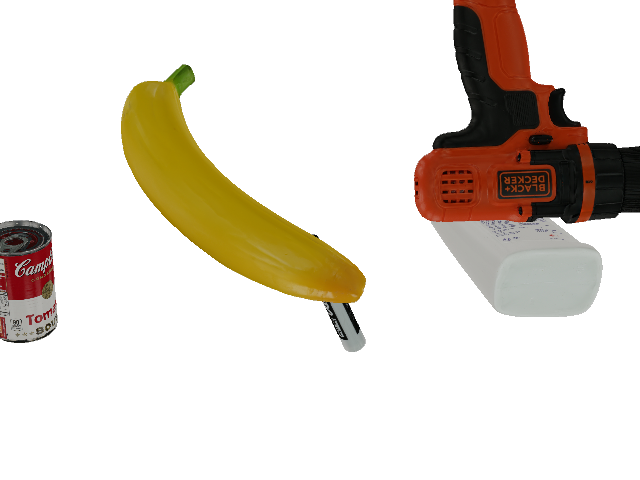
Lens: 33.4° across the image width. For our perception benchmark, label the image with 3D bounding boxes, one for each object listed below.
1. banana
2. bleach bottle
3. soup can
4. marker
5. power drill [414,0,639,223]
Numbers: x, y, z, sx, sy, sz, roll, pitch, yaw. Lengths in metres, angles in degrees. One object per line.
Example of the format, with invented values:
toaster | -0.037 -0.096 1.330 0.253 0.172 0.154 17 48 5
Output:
banana | -0.055 -0.031 0.559 0.069 0.198 0.037 -26 -34 -19
bleach bottle | 0.162 -0.015 1.007 0.102 0.068 0.251 0 25 -14
soup can | -0.295 0.041 1.044 0.068 0.102 0.068 2 28 -1
marker | 0.008 0.041 0.835 0.020 0.121 0.020 -15 38 12
power drill | 0.150 -0.104 0.686 0.184 0.188 0.057 -3 1 -2
